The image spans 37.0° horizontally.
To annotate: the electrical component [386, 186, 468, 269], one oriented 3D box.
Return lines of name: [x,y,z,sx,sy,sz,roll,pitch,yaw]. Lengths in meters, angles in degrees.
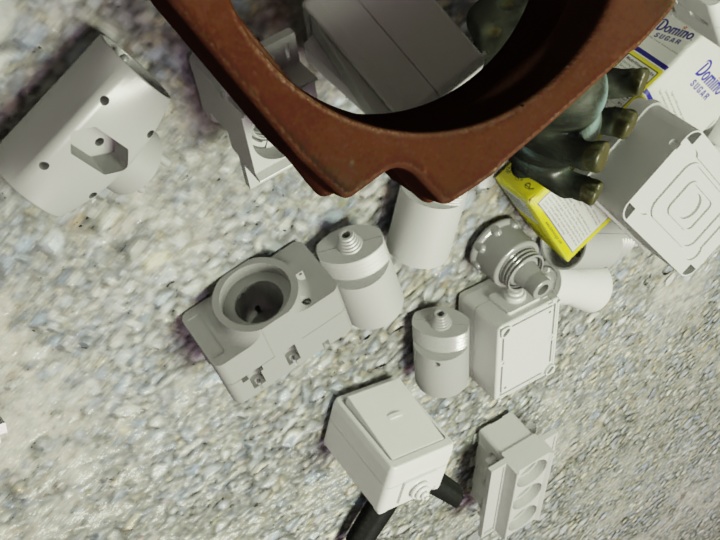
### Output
electrical component: [0.046,-0.045,0.698,0.043,0.043,0.081,-17,138,-31]

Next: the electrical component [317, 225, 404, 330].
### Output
electrical component: [0.000,0.000,0.702,0.043,0.043,0.081,-35,145,-10]

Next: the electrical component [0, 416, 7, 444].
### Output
electrical component: [-0.245,0.069,0.518,0.121,0.079,0.063,-17,117,-31]

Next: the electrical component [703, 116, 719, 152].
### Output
electrical component: [0.291,-0.107,0.839,0.080,0.080,0.051,6,118,-47]

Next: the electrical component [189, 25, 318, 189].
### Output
electrical component: [-0.052,-0.086,0.541,0.042,0.063,0.081,-30,143,-17]

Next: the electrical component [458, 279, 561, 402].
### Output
electrical component: [0.115,0.043,0.851,0.062,0.061,0.096,-25,134,-24]

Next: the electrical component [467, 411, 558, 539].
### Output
electrical component: [0.143,0.197,1.038,0.079,0.063,0.121,-26,142,-22]

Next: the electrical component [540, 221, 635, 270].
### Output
electrical component: [0.186,-0.022,0.859,0.081,0.043,0.043,-1,128,-44]

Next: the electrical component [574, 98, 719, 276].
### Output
electrical component: [0.210,-0.057,0.744,0.078,0.057,0.113,-50,134,8]

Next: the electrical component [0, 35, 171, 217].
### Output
electrical component: [-0.122,-0.061,0.517,0.077,0.043,0.079,-46,145,5]

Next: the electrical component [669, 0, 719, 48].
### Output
electrical component: [0.204,-0.188,0.657,0.050,0.089,0.056,-45,145,4]

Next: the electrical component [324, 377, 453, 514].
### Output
electrical component: [0.026,0.135,0.826,0.062,0.096,0.061,-16,137,-33]

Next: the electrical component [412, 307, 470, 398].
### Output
electrical component: [0.062,0.058,0.826,0.043,0.043,0.081,-29,143,-18]

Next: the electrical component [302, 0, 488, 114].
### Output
electrical component: [0.009,-0.116,0.549,0.061,0.096,0.061,-40,175,-4]

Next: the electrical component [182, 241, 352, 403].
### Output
electrical component: [-0.058,0.030,0.672,0.089,0.050,0.055,-33,145,-11]

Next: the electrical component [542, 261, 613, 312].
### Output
electrical component: [0.171,0.012,0.884,0.065,0.044,0.044,5,124,-41]

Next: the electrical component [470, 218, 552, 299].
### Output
electrical component: [0.115,-0.004,0.793,0.048,0.062,0.048,-26,142,-22]
